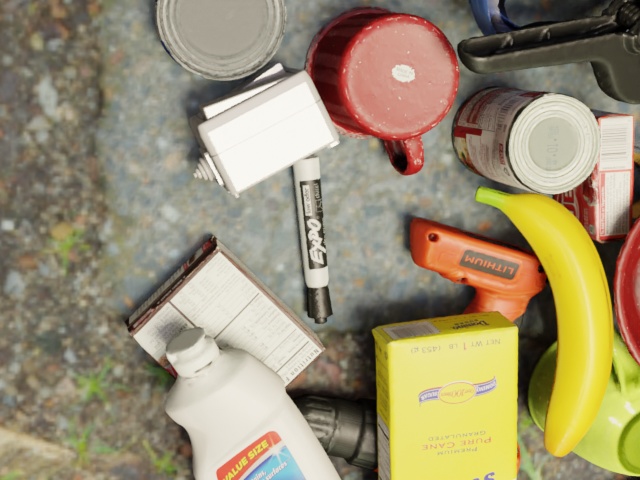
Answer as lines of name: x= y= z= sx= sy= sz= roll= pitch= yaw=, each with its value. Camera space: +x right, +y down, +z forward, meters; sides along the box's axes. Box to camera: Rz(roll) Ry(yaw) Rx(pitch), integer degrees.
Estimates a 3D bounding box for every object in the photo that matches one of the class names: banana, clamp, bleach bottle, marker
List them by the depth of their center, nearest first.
clamp: x=0.203 y=-0.149 z=0.674 sx=0.209 sy=0.036 sz=0.165 roll=15 pitch=121 yaw=-37
banana: x=0.165 y=0.050 z=0.729 sx=0.070 sy=0.037 sz=0.198 roll=-14 pitch=94 yaw=28
bleach bottle: x=-0.042 y=0.168 z=0.731 sx=0.102 sy=0.068 sz=0.250 roll=-24 pitch=115 yaw=6
marker: x=-0.005 y=0.001 z=0.759 sx=0.020 sy=0.020 sz=0.121 roll=-8 pitch=102 yaw=-11

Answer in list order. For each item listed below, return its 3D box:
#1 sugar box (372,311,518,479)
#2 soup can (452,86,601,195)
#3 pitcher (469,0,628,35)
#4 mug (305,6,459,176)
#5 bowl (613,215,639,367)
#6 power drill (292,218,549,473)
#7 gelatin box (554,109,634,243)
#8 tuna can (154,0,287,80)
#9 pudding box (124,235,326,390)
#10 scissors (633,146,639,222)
sugar box: x=0.087 y=0.142 z=0.736 sx=0.093 sy=0.048 sz=0.176 roll=-6 pitch=103 yaw=-11
soup can: x=0.140 y=-0.070 z=0.734 sx=0.068 sy=0.102 sz=0.068 roll=-2 pitch=100 yaw=-13
pitcher: x=0.207 y=-0.222 z=0.712 sx=0.242 sy=0.149 sz=0.145 roll=-3 pitch=58 yaw=-15
mug: x=0.046 y=-0.099 z=0.718 sx=0.093 sy=0.081 sz=0.117 roll=-17 pitch=104 yaw=-9
bowl: x=0.272 y=0.033 z=0.746 sx=0.162 sy=0.055 sz=0.162 roll=0 pitch=91 yaw=-7
power drill: x=0.077 y=0.083 z=0.776 sx=0.184 sy=0.057 sz=0.188 roll=14 pitch=99 yaw=-15
gelatin box: x=0.194 y=-0.048 z=0.766 sx=0.030 sy=0.073 sz=0.089 roll=-5 pitch=102 yaw=-11
tuna can: x=-0.067 y=-0.150 z=0.708 sx=0.086 sy=0.034 sz=0.086 roll=-2 pitch=101 yaw=-12
pudding box: x=-0.066 y=0.068 z=0.748 sx=0.090 sy=0.039 sz=0.113 roll=-45 pitch=108 yaw=0
scissors: x=0.242 y=0.015 z=0.819 sx=0.096 sy=0.016 sz=0.202 roll=16 pitch=96 yaw=-14
